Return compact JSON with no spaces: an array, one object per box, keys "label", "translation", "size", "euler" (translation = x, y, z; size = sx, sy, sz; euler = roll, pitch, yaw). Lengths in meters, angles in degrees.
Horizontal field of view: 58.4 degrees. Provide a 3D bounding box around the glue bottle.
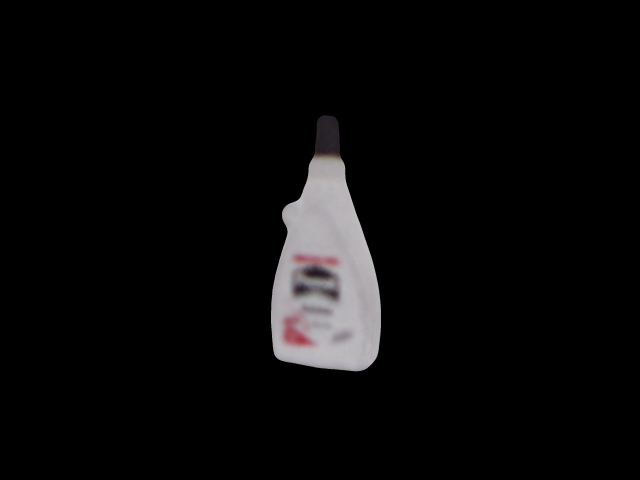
[{"label":"glue bottle","translation":[0.004,0.001,0.400],"size":[0.078,0.173,0.037],"euler":[2,7,20]}]
